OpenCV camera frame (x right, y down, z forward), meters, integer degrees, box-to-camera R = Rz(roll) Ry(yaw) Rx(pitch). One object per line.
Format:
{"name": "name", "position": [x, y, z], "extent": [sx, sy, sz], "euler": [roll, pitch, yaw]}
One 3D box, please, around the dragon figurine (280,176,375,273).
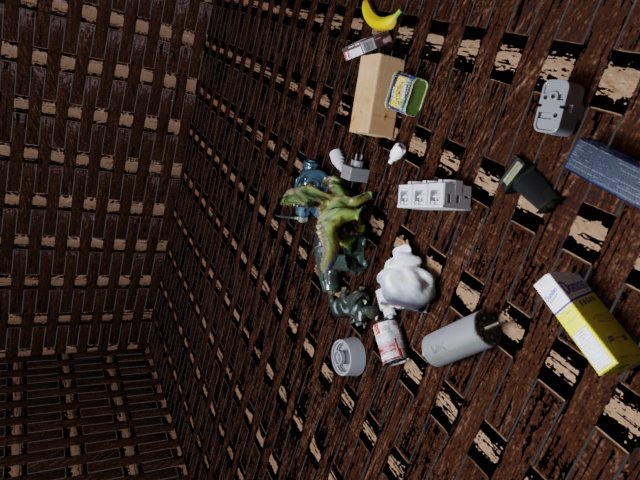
{"name": "dragon figurine", "position": [0.004, -0.071, 1.402], "extent": [0.244, 0.418, 0.119], "euler": [20, 127, 18]}

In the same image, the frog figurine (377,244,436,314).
{"name": "frog figurine", "position": [0.207, 0.086, 1.223], "extent": [0.137, 0.121, 0.161], "euler": [3, 79, 26]}
